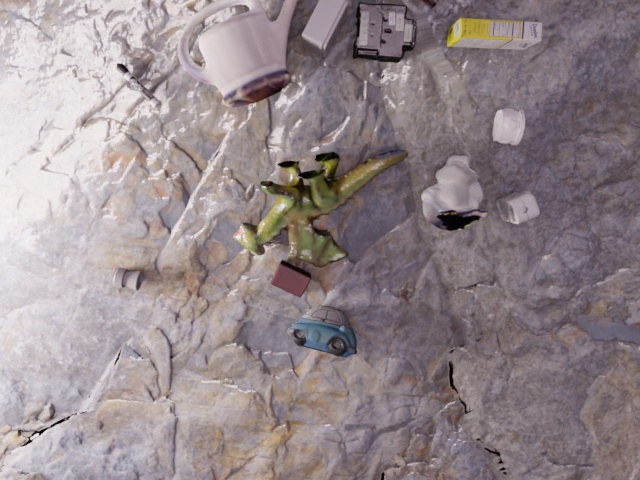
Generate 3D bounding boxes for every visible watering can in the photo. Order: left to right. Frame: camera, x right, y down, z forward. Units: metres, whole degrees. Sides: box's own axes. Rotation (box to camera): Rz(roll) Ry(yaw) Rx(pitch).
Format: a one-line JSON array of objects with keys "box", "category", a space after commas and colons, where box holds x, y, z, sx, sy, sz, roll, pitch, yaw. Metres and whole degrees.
[{"box": [-0.126, -0.415, 1.078, 0.347, 0.105, 0.223, -22, 97, 8], "category": "watering can"}]

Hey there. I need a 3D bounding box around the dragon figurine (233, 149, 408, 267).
[{"box": [0.003, -0.058, 1.144, 0.410, 0.124, 0.238, -9, 114, 0], "category": "dragon figurine"}]

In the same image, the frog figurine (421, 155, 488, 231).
[{"box": [0.293, -0.106, 1.149, 0.137, 0.120, 0.163, -8, 61, 6], "category": "frog figurine"}]
